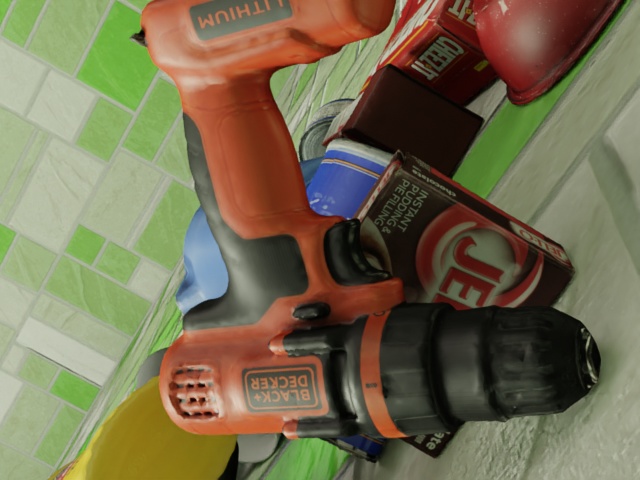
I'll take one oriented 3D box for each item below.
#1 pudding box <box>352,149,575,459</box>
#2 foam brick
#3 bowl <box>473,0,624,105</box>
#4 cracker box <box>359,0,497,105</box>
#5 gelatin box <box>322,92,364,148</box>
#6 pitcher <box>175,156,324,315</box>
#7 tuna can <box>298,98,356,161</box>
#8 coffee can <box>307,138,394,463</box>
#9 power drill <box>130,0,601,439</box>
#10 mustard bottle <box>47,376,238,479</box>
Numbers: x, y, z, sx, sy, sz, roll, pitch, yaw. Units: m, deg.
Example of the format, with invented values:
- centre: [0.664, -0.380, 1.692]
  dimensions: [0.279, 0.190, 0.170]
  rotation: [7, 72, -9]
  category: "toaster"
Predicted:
- centre: [0.044, 0.030, 0.478]
  dimensions: [0.114, 0.090, 0.039]
  rotation: [-57, 8, 21]
  category: "pudding box"
- centre: [0.063, -0.080, 0.746]
  dimensions: [0.051, 0.078, 0.053]
  rotation: [-61, 7, -2]
  category: "foam brick"
- centre: [0.142, -0.165, 0.655]
  dimensions: [0.162, 0.055, 0.162]
  rotation: [-58, 10, 16]
  category: "bowl"
- centre: [0.120, -0.205, 0.835]
  dimensions: [0.213, 0.072, 0.164]
  rotation: [-64, 9, -20]
  category: "cracker box"
- centre: [0.049, -0.077, 0.821]
  dimensions: [0.030, 0.073, 0.089]
  rotation: [-64, 11, -16]
  category: "gelatin box"
- centre: [-0.005, 0.001, 0.760]
  dimensions: [0.243, 0.145, 0.149]
  rotation: [169, 118, -73]
  category: "pitcher"
- centre: [0.027, -0.077, 0.904]
  dimensions: [0.086, 0.086, 0.033]
  rotation: [-51, 11, 45]
  category: "tuna can"
- centre: [0.018, 0.032, 0.568]
  dimensions: [0.140, 0.102, 0.103]
  rotation: [-61, 9, -5]
  category: "coffee can"
- centre: [0.007, -0.014, 0.418]
  dimensions: [0.057, 0.185, 0.187]
  rotation: [-12, -87, -64]
  category: "power drill"
- centre: [-0.111, 0.134, 0.557]
  dimensions: [0.096, 0.058, 0.192]
  rotation: [-52, 5, -38]
  category: "mustard bottle"
